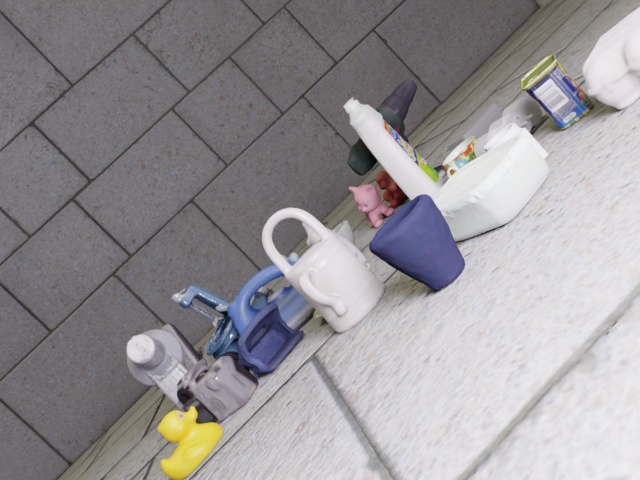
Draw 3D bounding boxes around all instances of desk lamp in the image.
[{"bbox_3d":[-0.311,0.277,1.187,0.118,0.213,0.203,-45,5,-16],"label":"desk lamp"}]

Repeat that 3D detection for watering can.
[{"bbox_3d":[-0.005,0.035,0.854,0.101,0.194,0.173,-44,5,-1],"label":"watering can"}]

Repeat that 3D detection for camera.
[{"bbox_3d":[-0.178,0.247,1.022,0.143,0.101,0.137,-41,6,33],"label":"camera"}]

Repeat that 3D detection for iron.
[{"bbox_3d":[-0.080,0.109,1.151,0.258,0.141,0.118,-44,5,3],"label":"iron"}]

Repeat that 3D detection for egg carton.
[{"bbox_3d":[0.373,-0.221,0.669,0.150,0.069,0.107,-48,7,-40],"label":"egg carton"}]

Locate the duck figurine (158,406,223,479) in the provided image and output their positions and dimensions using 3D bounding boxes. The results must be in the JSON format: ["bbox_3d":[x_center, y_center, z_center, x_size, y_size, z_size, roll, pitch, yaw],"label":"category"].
[{"bbox_3d":[-0.214,0.308,0.887,0.105,0.086,0.077,-47,6,-29],"label":"duck figurine"}]

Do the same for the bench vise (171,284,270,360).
[{"bbox_3d":[-0.207,0.164,1.258,0.121,0.220,0.208,-40,7,38],"label":"bench vise"}]

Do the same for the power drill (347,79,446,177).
[{"bbox_3d":[0.182,-0.203,1.252,0.229,0.208,0.075,-44,5,-1],"label":"power drill"}]

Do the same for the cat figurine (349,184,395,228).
[{"bbox_3d":[0.117,-0.092,1.382,0.067,0.118,0.127,-44,5,-4],"label":"cat figurine"}]

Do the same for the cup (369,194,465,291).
[{"bbox_3d":[0.123,0.003,0.662,0.091,0.095,0.118,-39,7,42],"label":"cup"}]

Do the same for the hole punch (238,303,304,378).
[{"bbox_3d":[-0.101,0.180,1.019,0.109,0.091,0.101,-47,6,-34],"label":"hole punch"}]

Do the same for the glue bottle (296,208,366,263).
[{"bbox_3d":[0.010,0.004,1.114,0.078,0.173,0.037,-48,7,-37],"label":"glue bottle"}]

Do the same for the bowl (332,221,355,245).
[{"bbox_3d":[0.024,0.038,1.294,0.167,0.075,0.167,-44,5,5],"label":"bowl"}]

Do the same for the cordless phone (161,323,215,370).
[{"bbox_3d":[-0.285,0.255,1.327,0.147,0.185,0.094,-40,6,34],"label":"cordless phone"}]

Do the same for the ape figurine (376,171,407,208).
[{"bbox_3d":[0.172,-0.129,1.391,0.076,0.092,0.078,-44,5,5],"label":"ape figurine"}]
